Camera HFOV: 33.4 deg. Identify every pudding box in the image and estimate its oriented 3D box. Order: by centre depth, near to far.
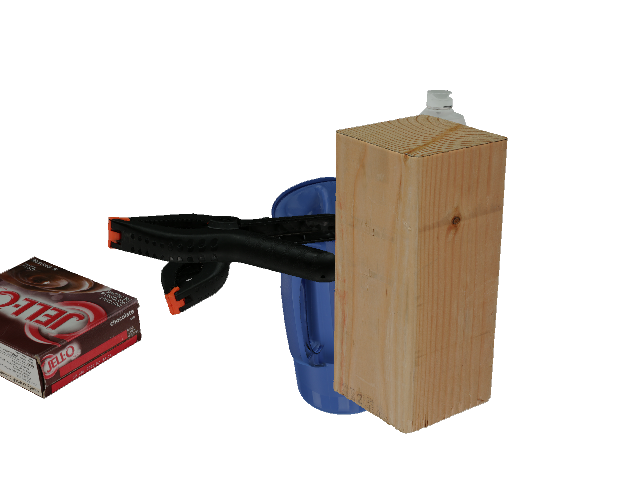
[{"bbox_3d":[-0.194,0.057,0.736,0.114,0.039,0.089,16,31,34],"label":"pudding box"}]

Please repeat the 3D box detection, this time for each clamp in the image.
[{"bbox_3d":[-0.077,0.001,0.907,0.210,0.036,0.164,2,13,-5],"label":"clamp"},{"bbox_3d":[-0.125,0.021,1.242,0.120,0.039,0.171,-7,37,21],"label":"clamp"}]

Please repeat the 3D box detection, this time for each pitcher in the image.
[{"bbox_3d":[0.017,0.068,1.130,0.149,0.243,0.145,-13,32,-15],"label":"pitcher"}]

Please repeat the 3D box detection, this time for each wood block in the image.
[{"bbox_3d":[0.071,0.022,0.784,0.090,0.206,0.090,-14,25,-35],"label":"wood block"}]

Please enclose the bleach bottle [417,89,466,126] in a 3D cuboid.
[{"bbox_3d":[0.129,-0.056,1.298,0.102,0.251,0.068,-3,17,-17],"label":"bleach bottle"}]
